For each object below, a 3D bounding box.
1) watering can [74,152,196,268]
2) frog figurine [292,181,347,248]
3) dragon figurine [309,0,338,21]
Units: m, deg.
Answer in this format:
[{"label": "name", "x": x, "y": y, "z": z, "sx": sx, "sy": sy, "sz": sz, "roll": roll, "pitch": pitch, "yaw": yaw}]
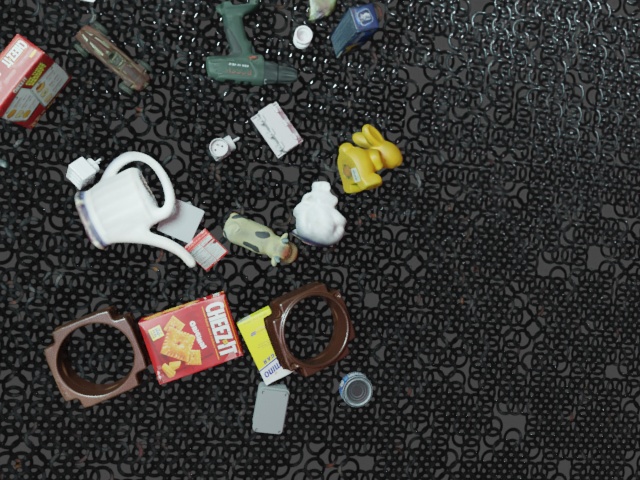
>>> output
[{"label": "watering can", "x": -0.435, "y": -0.049, "z": 1.197, "sx": 0.225, "sy": 0.102, "sz": 0.353, "roll": -27, "pitch": 69, "yaw": -4}, {"label": "frog figurine", "x": 0.004, "y": -0.066, "z": 1.304, "sx": 0.138, "sy": 0.123, "sz": 0.158, "roll": 19, "pitch": 100, "yaw": 9}, {"label": "dragon figurine", "x": -0.047, "y": -0.674, "z": 1.304, "sx": 0.412, "sy": 0.123, "sz": 0.240, "roll": -38, "pitch": 105, "yaw": -6}]
